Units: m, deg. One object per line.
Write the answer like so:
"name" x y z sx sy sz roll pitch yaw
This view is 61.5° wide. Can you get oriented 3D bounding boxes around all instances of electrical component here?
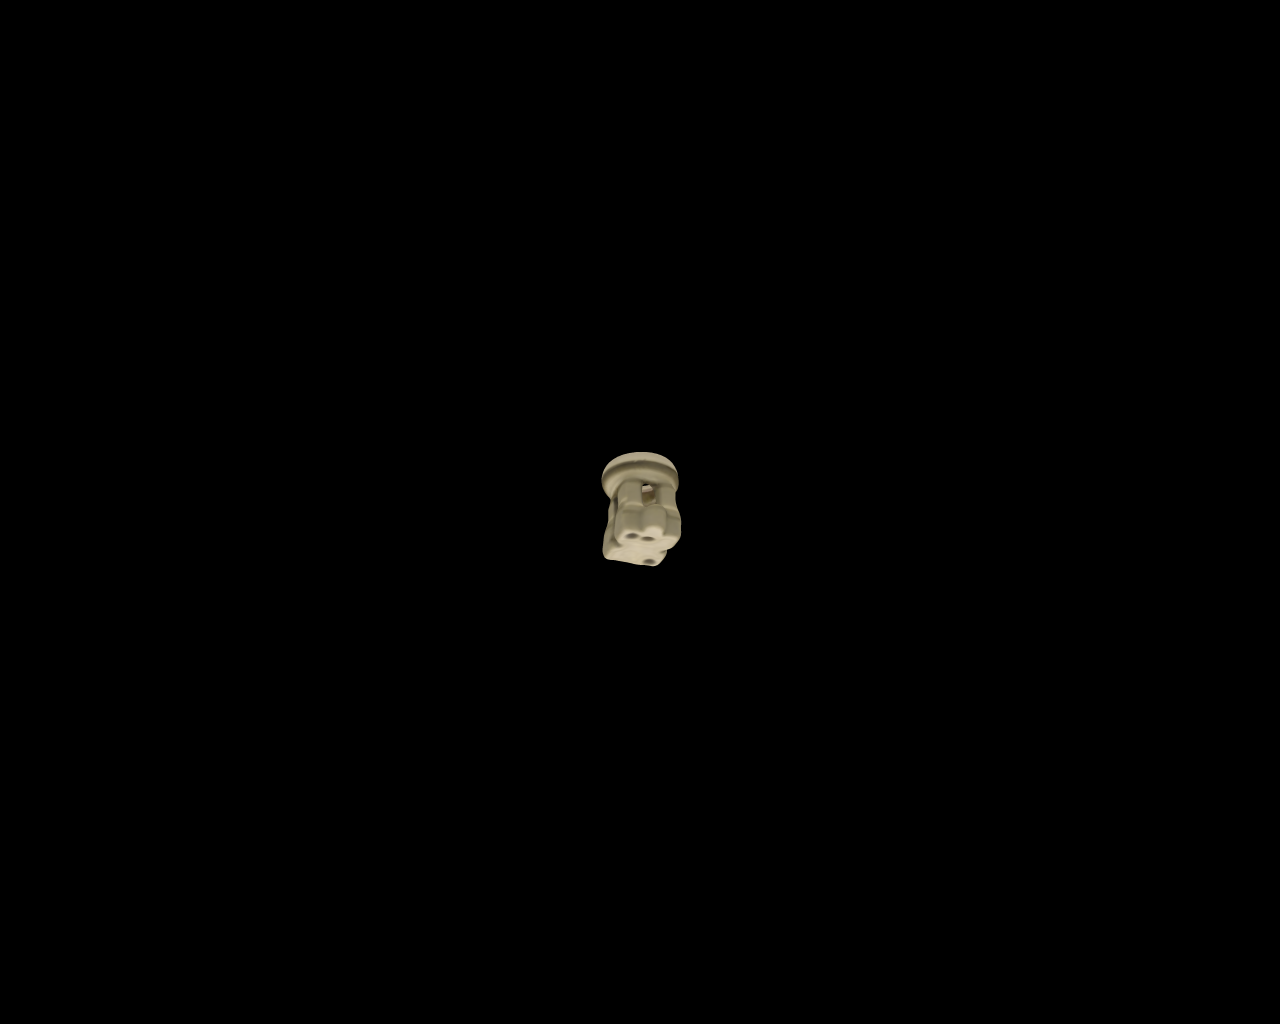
"electrical component" 0.001 -0.003 0.650 0.048 0.055 0.066 9 -30 -17
